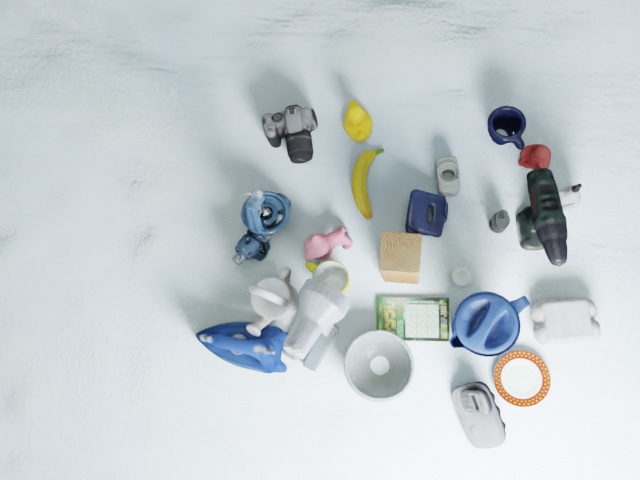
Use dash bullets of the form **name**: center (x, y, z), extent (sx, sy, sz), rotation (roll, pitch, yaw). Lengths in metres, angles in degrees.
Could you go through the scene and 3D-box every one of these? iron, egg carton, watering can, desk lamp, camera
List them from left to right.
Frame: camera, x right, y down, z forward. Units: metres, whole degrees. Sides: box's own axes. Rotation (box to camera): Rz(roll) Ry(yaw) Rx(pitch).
- **iron**: center (-0.204, 0.253, 1.393), extent (0.258, 0.141, 0.119), rotation (8, 80, 10)
- **watering can**: center (-0.117, 0.147, 1.374), extent (0.100, 0.194, 0.173), rotation (3, 79, 9)
- **camera**: center (-0.075, -0.273, 1.499), extent (0.143, 0.101, 0.137), rotation (-10, 78, 6)
- **desk lamp**: center (-0.014, 0.202, 1.338), extent (0.117, 0.214, 0.203), rotation (26, 84, 13)
- **egg carton**: center (0.567, 0.187, 1.330), extent (0.150, 0.069, 0.107), rotation (-7, 78, 7)

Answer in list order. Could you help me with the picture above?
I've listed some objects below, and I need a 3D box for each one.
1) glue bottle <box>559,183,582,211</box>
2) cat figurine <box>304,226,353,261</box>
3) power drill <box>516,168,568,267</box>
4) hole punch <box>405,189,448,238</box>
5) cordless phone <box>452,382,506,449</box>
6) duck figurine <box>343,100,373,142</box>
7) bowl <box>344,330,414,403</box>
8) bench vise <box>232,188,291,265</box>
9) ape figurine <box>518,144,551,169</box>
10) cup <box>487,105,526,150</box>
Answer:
- **glue bottle**: center (0.576, -0.102, 1.332), extent (0.078, 0.173, 0.037), rotation (-18, 77, 5)
- **cat figurine**: center (0.013, 0.005, 1.422), extent (0.128, 0.118, 0.067), rotation (-30, 76, 2)
- **power drill**: center (0.510, -0.039, 1.312), extent (0.075, 0.208, 0.229), rotation (-7, 78, 7)
- **hole punch**: center (0.264, -0.066, 1.413), extent (0.101, 0.091, 0.109), rotation (7, 80, 10)
- **cordless phone**: center (0.357, 0.390, 1.262), extent (0.094, 0.185, 0.147), rotation (-23, 76, 4)
- **duck figurine**: center (0.096, -0.313, 1.489), extent (0.077, 0.086, 0.104), rotation (-14, 77, 6)
- **bowl**: center (0.142, 0.300, 1.368), extent (0.167, 0.075, 0.167), rotation (-2, 79, 8)
- **bench vise**: center (-0.146, -0.036, 1.401), extent (0.121, 0.220, 0.207), rotation (11, 81, 11)
- **ape figurine**: center (0.534, -0.206, 1.401), extent (0.076, 0.092, 0.078), rotation (-28, 76, 2)
- **cup**: center (0.464, -0.264, 1.421), extent (0.091, 0.095, 0.117), rotation (-31, 76, 2)
